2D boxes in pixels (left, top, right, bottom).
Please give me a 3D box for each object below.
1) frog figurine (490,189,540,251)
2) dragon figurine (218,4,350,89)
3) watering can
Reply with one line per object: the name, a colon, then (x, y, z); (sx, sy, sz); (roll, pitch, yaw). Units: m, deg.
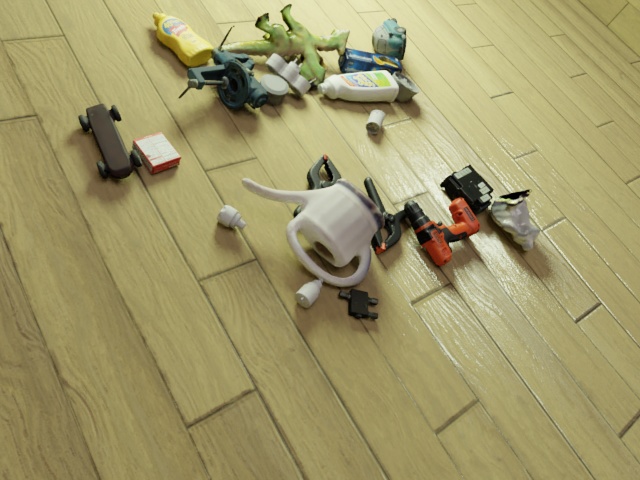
frog figurine: (0.551, -0.049, 1.451); (0.122, 0.158, 0.139); (-7, 16, 27)
dragon figurine: (-0.080, -0.549, 1.520); (0.415, 0.244, 0.120); (-37, -7, -24)
watering can: (0.004, -0.059, 1.170); (0.227, 0.347, 0.103); (-43, 3, -24)
